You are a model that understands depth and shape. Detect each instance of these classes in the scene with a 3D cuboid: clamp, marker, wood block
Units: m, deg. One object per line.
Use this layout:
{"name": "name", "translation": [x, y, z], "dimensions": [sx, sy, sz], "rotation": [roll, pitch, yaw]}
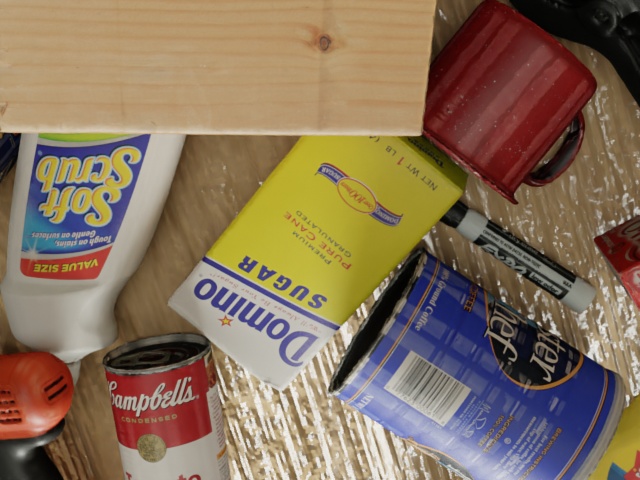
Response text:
{"name": "clamp", "translation": [0.163, -0.123, 0.582], "dimensions": [0.210, 0.164, 0.036], "rotation": [34, 64, 17]}
{"name": "marker", "translation": [0.113, 0.004, 0.649], "dimensions": [0.121, 0.020, 0.020], "rotation": [33, 104, -2]}
{"name": "wood block", "translation": [-0.053, -0.109, 0.534], "dimensions": [0.206, 0.090, 0.091], "rotation": [0, 121, -5]}

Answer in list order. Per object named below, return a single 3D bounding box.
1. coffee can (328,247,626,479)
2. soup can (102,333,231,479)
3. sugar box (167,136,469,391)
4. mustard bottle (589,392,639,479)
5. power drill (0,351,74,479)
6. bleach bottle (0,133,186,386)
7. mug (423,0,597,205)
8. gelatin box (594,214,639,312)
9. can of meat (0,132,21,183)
{"name": "coffee can", "translation": [0.090, 0.084, 0.626], "dimensions": [0.140, 0.102, 0.103], "rotation": [33, 104, -2]}
{"name": "soup can", "translation": [-0.095, 0.117, 0.673], "dimensions": [0.068, 0.068, 0.102], "rotation": [-6, 103, 7]}
{"name": "sugar box", "translation": [-0.004, 0.001, 0.636], "dimensions": [0.093, 0.048, 0.176], "rotation": [39, 111, -3]}
{"name": "mustard bottle", "translation": [0.216, 0.137, 0.647], "dimensions": [0.096, 0.058, 0.192], "rotation": [28, 104, 0]}
{"name": "power drill", "translation": [-0.214, 0.161, 0.686], "dimensions": [0.185, 0.057, 0.187], "rotation": [-9, 109, 31]}
{"name": "bleach bottle", "translation": [-0.135, -0.024, 0.650], "dimensions": [0.102, 0.068, 0.251], "rotation": [14, 107, 0]}
{"name": "mug", "translation": [0.108, -0.074, 0.604], "dimensions": [0.117, 0.093, 0.081], "rotation": [33, 100, -31]}
{"name": "gelatin box", "translation": [0.199, 0.002, 0.602], "dimensions": [0.073, 0.089, 0.030], "rotation": [-30, 98, 12]}
{"name": "can of meat", "translation": [-0.231, -0.061, 0.631], "dimensions": [0.102, 0.084, 0.058], "rotation": [30, 123, -10]}
